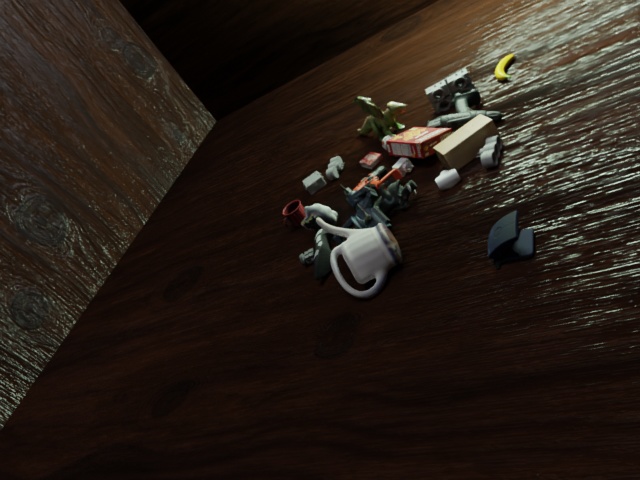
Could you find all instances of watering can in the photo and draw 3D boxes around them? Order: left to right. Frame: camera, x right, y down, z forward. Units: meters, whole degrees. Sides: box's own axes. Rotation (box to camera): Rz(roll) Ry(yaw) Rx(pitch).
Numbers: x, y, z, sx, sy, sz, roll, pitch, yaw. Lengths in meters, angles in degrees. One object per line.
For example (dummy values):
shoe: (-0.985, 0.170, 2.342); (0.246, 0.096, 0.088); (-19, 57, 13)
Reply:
watering can: (0.126, 0.019, 1.655); (0.224, 0.102, 0.355); (-28, 58, 5)

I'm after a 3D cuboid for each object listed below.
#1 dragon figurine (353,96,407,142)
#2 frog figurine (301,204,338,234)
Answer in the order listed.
dragon figurine: (0.239, -0.552, 2.288); (0.411, 0.239, 0.124); (11, 60, 51)
frog figurine: (0.006, -0.102, 2.028); (0.137, 0.120, 0.163); (10, 36, 12)
